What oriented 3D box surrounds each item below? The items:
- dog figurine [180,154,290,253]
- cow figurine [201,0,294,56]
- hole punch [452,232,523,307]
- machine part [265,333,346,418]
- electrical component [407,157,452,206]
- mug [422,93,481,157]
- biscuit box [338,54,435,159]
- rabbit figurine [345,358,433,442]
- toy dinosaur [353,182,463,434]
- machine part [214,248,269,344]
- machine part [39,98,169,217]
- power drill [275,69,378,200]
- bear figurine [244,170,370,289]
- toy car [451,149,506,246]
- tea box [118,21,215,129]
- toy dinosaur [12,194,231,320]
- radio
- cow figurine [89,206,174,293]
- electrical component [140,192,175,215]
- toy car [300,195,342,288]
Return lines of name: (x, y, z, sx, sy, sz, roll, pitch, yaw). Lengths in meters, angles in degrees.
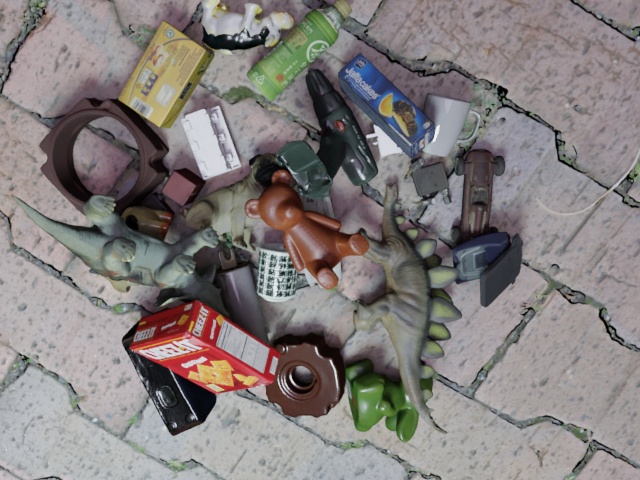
dog figurine: (-0.164, -0.089, 1.034, 0.172, 0.121, 0.190, 20, 86, -4)
cow figurine: (-0.133, -0.384, 0.987, 0.167, 0.068, 0.098, 10, 106, 5)
hole punch: (0.315, 0.045, 1.013, 0.116, 0.092, 0.142, -36, 136, -16)
machine part: (-0.034, 0.274, 1.082, 0.180, 0.056, 0.179, 3, 102, 14)
electrical component: (0.206, -0.110, 1.026, 0.078, 0.045, 0.102, -12, 99, 6)
mug: (0.236, -0.209, 0.997, 0.109, 0.081, 0.107, 10, 111, -11)
biscuit box: (0.117, -0.241, 0.965, 0.059, 0.062, 0.203, -42, 74, -1)
rabbit figurine: (0.149, 0.315, 1.066, 0.170, 0.121, 0.159, -9, 92, -10)
toy dinosaur: (0.162, 0.124, 1.014, 0.199, 0.105, 0.471, -1, 86, 0)
machine part: (-0.156, 0.134, 1.070, 0.079, 0.079, 0.243, -13, 98, 5)
machine part: (-0.412, -0.155, 1.032, 0.201, 0.087, 0.201, -42, 96, 8)
power drill: (0.004, -0.178, 0.957, 0.086, 0.207, 0.231, -24, 108, 34)
bear figurine: (-0.028, -0.024, 0.946, 0.120, 0.132, 0.195, -45, 112, -10)
toy car: (0.300, -0.071, 1.025, 0.089, 0.053, 0.202, 2, 98, -1)
tea box: (-0.287, -0.306, 1.008, 0.098, 0.068, 0.169, 36, 98, -3)
toy dinosaur: (-0.320, 0.031, 0.928, 0.404, 0.131, 0.192, 25, 138, -25)
radio: (-0.297, 0.261, 1.071, 0.073, 0.131, 0.229, -26, 97, 5)
cow figurine: (-0.370, 0.022, 1.049, 0.127, 0.085, 0.194, 18, 117, -9)
electrical component: (-0.324, -0.058, 1.073, 0.094, 0.021, 0.063, -40, 96, 11)
toy car: (-0.002, -0.003, 1.049, 0.074, 0.056, 0.201, -8, 98, 4)
